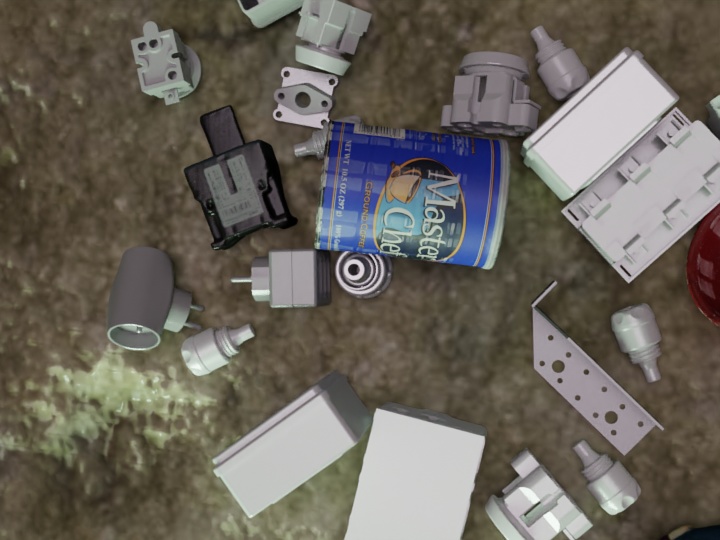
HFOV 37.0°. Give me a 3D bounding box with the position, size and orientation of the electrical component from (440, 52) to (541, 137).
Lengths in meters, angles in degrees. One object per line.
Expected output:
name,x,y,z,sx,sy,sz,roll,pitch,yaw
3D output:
electrical component,0.106,-0.141,0.867,0.078,0.058,0.057,4,86,33

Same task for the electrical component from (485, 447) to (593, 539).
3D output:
electrical component,0.138,0.191,0.862,0.057,0.058,0.078,-41,84,4

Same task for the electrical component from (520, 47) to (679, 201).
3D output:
electrical component,0.182,-0.109,0.831,0.109,0.109,0.056,-43,86,6

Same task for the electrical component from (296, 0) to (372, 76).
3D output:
electrical component,-0.026,-0.194,0.892,0.048,0.066,0.055,28,104,43

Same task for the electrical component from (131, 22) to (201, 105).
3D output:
electrical component,-0.163,-0.172,0.912,0.048,0.055,0.066,-13,87,8

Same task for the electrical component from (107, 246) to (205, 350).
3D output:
electrical component,-0.169,0.029,0.911,0.079,0.043,0.077,21,53,-26

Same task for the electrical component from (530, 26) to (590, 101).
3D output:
electrical component,0.158,-0.169,0.872,0.035,0.035,0.061,-31,83,7

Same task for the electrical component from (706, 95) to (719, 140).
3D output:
electrical component,0.303,-0.116,0.821,0.050,0.089,0.055,-31,85,7

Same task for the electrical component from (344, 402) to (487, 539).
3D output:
electrical component,0.042,0.192,0.874,0.089,0.062,0.150,14,92,9

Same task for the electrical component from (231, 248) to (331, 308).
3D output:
electrical component,-0.067,0.007,0.890,0.077,0.066,0.047,-1,89,9

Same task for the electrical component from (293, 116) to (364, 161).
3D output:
electrical component,-0.025,-0.107,0.901,0.061,0.035,0.035,-13,88,11

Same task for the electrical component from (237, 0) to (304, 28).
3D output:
electrical component,-0.067,-0.277,0.897,0.109,0.056,0.108,-27,86,8

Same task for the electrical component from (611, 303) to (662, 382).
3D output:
electrical component,0.225,0.059,0.860,0.035,0.035,0.061,-20,89,8

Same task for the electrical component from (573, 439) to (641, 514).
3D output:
electrical component,0.195,0.164,0.864,0.035,0.035,0.061,-40,81,7

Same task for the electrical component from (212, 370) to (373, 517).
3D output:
electrical component,-0.051,0.137,0.866,0.109,0.109,0.056,-36,87,7

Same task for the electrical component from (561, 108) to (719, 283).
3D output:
electrical component,0.231,-0.059,0.845,0.121,0.063,0.078,-43,83,7

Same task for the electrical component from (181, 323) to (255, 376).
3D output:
electrical component,-0.119,0.064,0.914,0.061,0.035,0.035,-26,86,5

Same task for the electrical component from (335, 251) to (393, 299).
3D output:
electrical component,0.000,0.000,0.882,0.048,0.062,0.048,0,90,9
